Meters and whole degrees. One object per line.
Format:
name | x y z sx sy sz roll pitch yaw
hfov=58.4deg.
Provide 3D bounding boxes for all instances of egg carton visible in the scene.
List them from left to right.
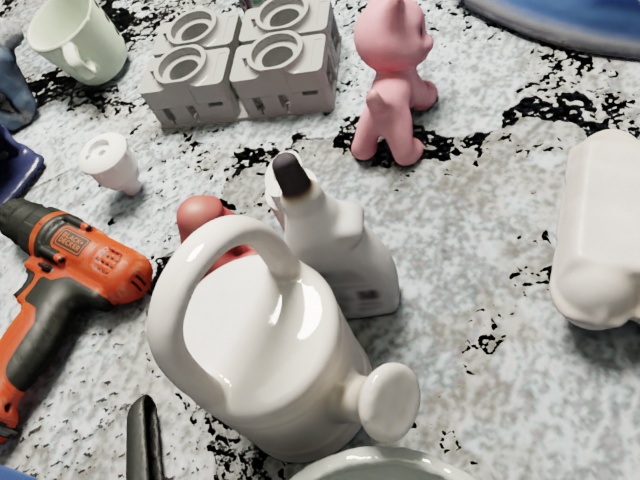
egg carton | 0.212 -0.005 0.376 0.107 0.069 0.150 8 61 21

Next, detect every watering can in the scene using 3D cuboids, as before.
watering can | -0.026 0.059 0.330 0.172 0.194 0.101 1 59 17

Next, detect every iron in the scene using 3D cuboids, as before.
iron | 0.217 -0.262 0.490 0.119 0.142 0.257 -41 57 -11

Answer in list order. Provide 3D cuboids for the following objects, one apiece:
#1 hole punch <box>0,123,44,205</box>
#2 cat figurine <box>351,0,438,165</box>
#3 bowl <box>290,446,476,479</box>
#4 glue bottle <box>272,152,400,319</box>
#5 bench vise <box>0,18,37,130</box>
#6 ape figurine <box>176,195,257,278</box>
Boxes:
hole punch | -0.362 -0.080 0.580 0.100 0.091 0.109 19 66 26
cat figurine | 0.058 -0.146 0.480 0.067 0.118 0.128 6 61 20
bowl | 0.037 0.200 0.297 0.167 0.075 0.167 -8 57 12
glue bottle | 0.003 0.001 0.370 0.078 0.173 0.037 -6 58 13
bench vise | -0.425 -0.184 0.585 0.121 0.220 0.208 29 71 30
ape figurine | -0.079 0.000 0.445 0.076 0.092 0.077 -27 55 -1
